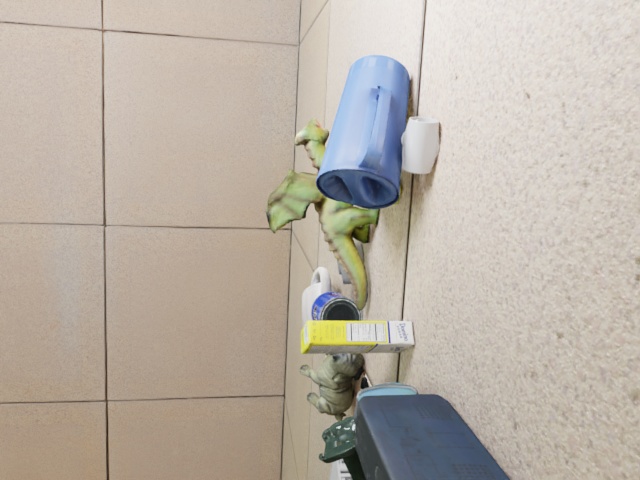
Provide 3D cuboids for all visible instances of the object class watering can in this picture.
[{"bbox_3d":[-0.005,0.217,1.511,0.340,0.104,0.229,109,160,-62],"label":"watering can"}]

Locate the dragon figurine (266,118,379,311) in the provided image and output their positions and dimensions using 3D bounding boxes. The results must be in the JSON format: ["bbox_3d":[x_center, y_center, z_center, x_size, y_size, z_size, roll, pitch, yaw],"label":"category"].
[{"bbox_3d":[0.003,-0.055,1.095,0.122,0.243,0.411,175,99,-76],"label":"dragon figurine"}]
